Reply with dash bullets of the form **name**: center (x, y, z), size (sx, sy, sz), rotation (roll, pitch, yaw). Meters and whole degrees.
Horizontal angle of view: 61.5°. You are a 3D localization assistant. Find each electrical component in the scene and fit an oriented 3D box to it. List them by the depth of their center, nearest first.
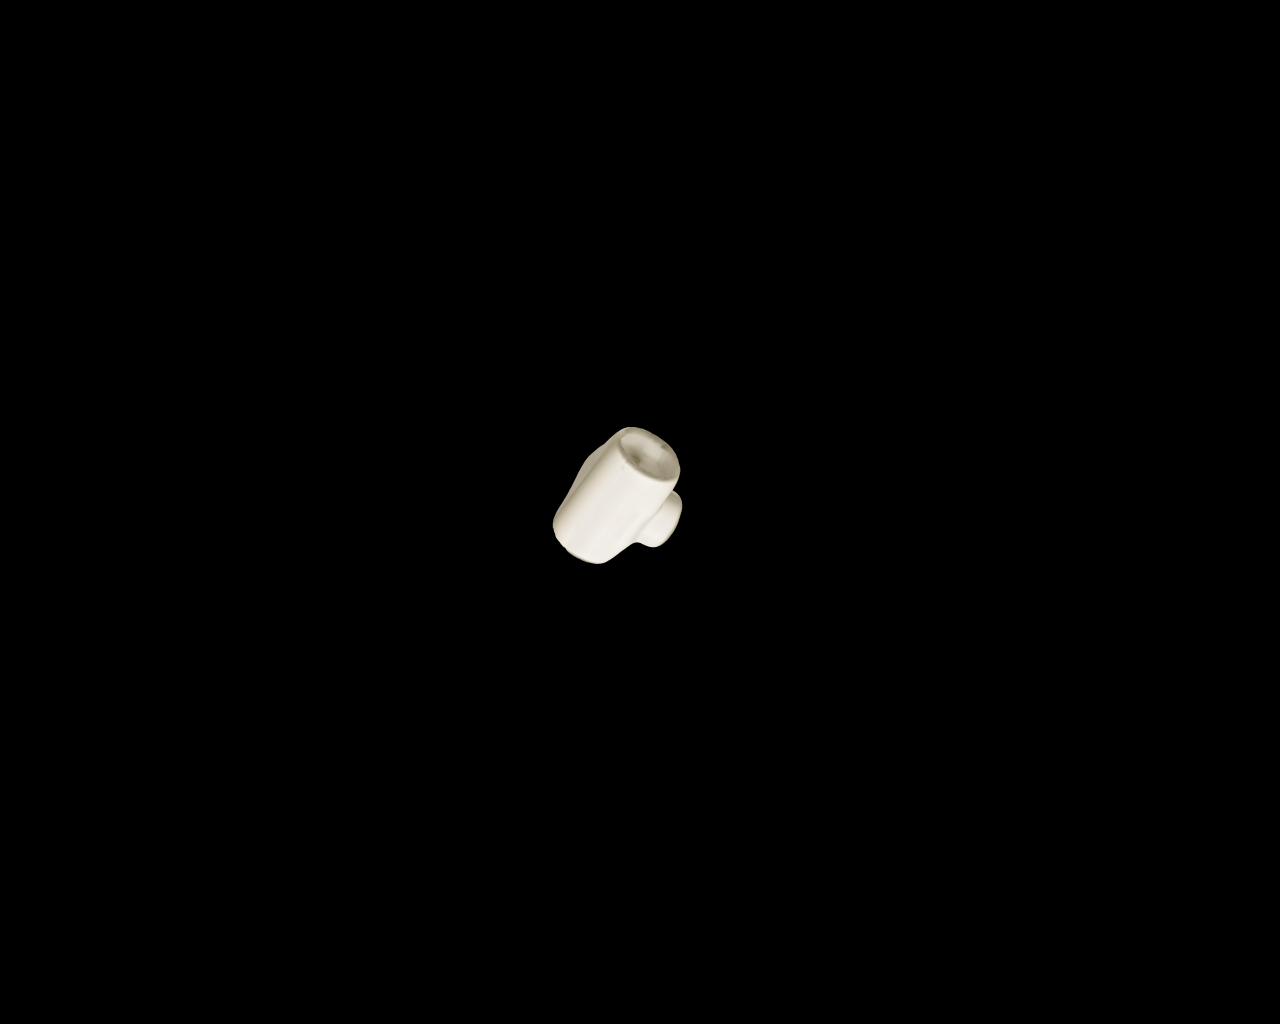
- **electrical component**: center (0.001, -0.003, 0.650), size (0.079, 0.043, 0.077), rotation (25, -54, -20)
